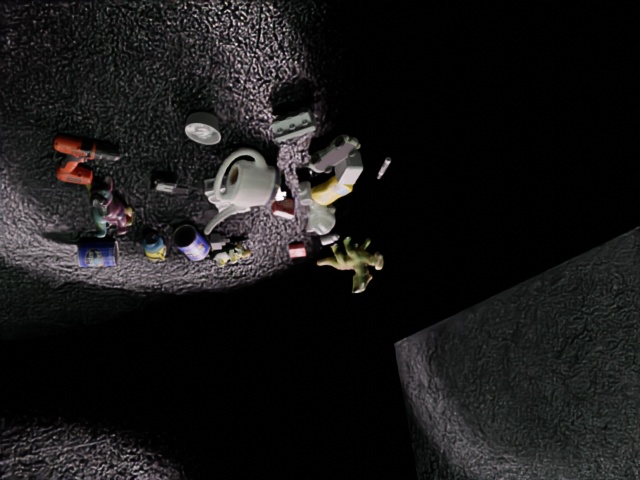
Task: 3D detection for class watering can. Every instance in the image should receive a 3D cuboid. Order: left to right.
[{"bbox_3d":[-0.260,-0.157,1.746,0.224,0.106,0.341,6,124,-32],"label":"watering can"}]

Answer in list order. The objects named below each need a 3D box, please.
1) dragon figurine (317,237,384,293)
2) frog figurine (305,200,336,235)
[{"bbox_3d":[0.145,0.128,2.391,0.122,0.247,0.404,10,148,-40],"label":"dragon figurine"},{"bbox_3d":[0.006,-0.101,2.015,0.139,0.124,0.156,-32,156,-29],"label":"frog figurine"}]
